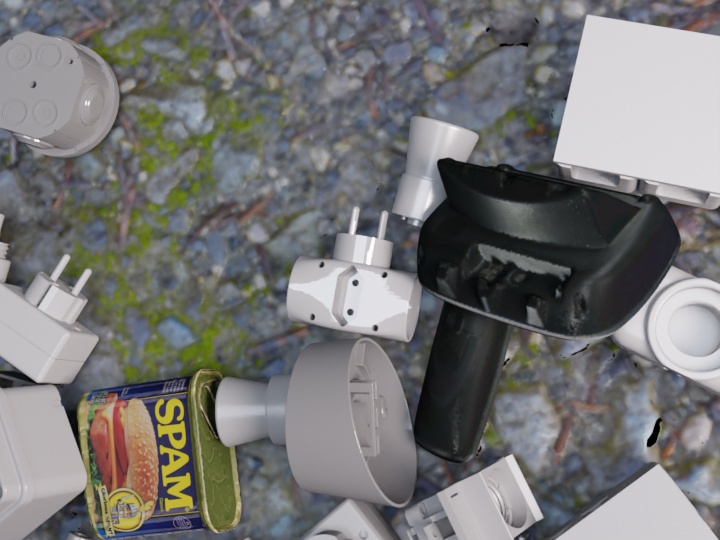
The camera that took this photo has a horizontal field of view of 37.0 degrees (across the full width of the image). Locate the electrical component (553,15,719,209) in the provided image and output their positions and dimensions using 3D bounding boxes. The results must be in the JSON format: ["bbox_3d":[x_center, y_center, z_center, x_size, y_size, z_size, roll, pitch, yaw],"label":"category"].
[{"bbox_3d":[0.198,-0.086,0.632,0.150,0.062,0.089,13,88,13],"label":"electrical component"}]

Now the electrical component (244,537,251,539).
[{"bbox_3d":[-0.060,0.212,0.670,0.043,0.043,0.081,-43,78,5],"label":"electrical component"}]

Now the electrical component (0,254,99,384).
[{"bbox_3d":[-0.208,0.027,0.718,0.066,0.047,0.076,32,90,13],"label":"electrical component"}]

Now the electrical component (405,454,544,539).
[{"bbox_3d":[0.065,0.144,0.636,0.064,0.081,0.042,-31,78,31],"label":"electrical component"}]

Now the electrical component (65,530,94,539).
[{"bbox_3d":[-0.194,0.202,0.701,0.048,0.048,0.062,19,81,13],"label":"electrical component"}]

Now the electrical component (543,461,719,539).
[{"bbox_3d":[0.129,0.207,0.620,0.186,0.060,0.105,-38,78,7],"label":"electrical component"}]

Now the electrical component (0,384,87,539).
[{"bbox_3d":[-0.236,0.130,0.684,0.113,0.057,0.078,-39,66,32],"label":"electrical component"}]

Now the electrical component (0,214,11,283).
[{"bbox_3d":[-0.261,-0.010,0.736,0.043,0.043,0.062,14,87,13],"label":"electrical component"}]

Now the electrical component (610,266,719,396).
[{"bbox_3d":[0.194,0.035,0.622,0.095,0.059,0.053,27,90,14],"label":"electrical component"}]

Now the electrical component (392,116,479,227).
[{"bbox_3d":[0.044,-0.059,0.675,0.044,0.044,0.065,17,93,13],"label":"electrical component"}]

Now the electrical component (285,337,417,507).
[{"bbox_3d":[-0.004,0.090,0.643,0.064,0.099,0.099,-1,84,19],"label":"electrical component"}]

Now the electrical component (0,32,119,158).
[{"bbox_3d":[-0.210,-0.119,0.730,0.080,0.051,0.080,-1,84,12],"label":"electrical component"}]

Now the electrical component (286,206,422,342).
[{"bbox_3d":[0.000,0.000,0.677,0.077,0.043,0.079,9,87,13],"label":"electrical component"}]

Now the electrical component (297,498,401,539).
[{"bbox_3d":[-0.017,0.175,0.646,0.066,0.077,0.047,-41,78,6],"label":"electrical component"}]

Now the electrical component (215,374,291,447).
[{"bbox_3d":[-0.059,0.089,0.681,0.055,0.045,0.045,-4,84,12],"label":"electrical component"}]
